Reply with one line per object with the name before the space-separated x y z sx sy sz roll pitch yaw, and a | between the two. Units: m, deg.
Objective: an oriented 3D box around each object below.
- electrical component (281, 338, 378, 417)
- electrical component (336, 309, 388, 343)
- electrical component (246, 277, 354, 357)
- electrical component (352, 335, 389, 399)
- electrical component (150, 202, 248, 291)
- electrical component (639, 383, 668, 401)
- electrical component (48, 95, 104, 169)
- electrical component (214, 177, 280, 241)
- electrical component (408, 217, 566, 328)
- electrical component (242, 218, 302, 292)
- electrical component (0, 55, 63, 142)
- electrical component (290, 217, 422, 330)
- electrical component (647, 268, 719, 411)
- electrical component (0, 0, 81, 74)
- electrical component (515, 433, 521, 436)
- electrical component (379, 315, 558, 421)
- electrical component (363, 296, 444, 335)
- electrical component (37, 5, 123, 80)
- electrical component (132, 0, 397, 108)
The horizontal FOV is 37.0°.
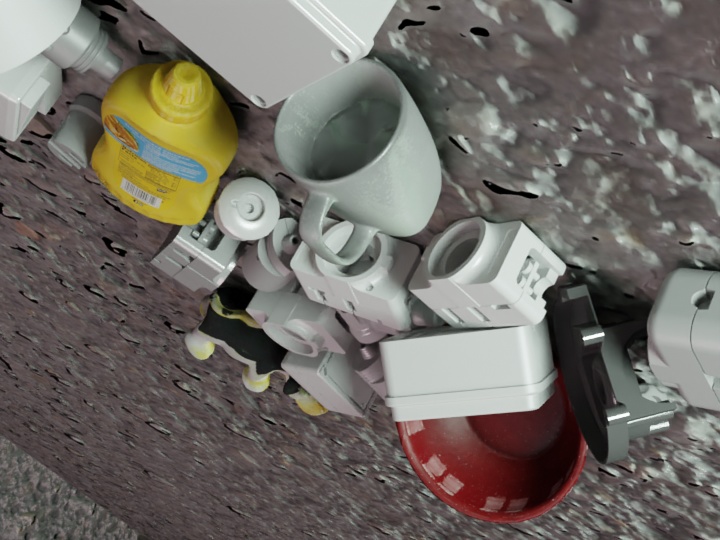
electrical component | -0.020 0.092 1.004 0.061 0.061 0.096 5 147 44
electrical component | 0.002 0.031 0.885 0.040 0.040 0.046 3 141 46
electrical component | -0.048 0.037 0.931 0.089 0.055 0.050 9 150 39
electrical component | 0.024 0.090 0.972 0.043 0.043 0.081 5 147 44
electrical component | -0.135 -0.019 0.922 0.056 0.050 0.089 35 156 -14
electrical component | 0.202 0.104 0.810 0.035 0.035 0.061 36 158 -15
electrical component | -0.216 -0.107 0.840 0.040 0.046 0.040 24 156 11
electrical component | -0.093 -0.044 0.832 0.048 0.048 0.062 36 163 -15
electrical component | 0.081 0.002 0.719 0.056 0.050 0.089 40 154 -26
electrical component | -0.064 -0.013 0.863 0.043 0.043 0.081 33 157 -10
electrical component | -0.255 -0.144 0.788 0.061 0.061 0.096 33 157 -9
electrical component | 0.000 0.000 0.807 0.089 0.050 0.055 18 156 24
electrical component | 0.213 0.044 0.648 0.059 0.053 0.095 8 149 41
electrical component | -0.233 -0.172 0.654 0.108 0.108 0.060 15 147 31
electrical component | 0.154 0.134 0.906 0.080 0.051 0.080 24 157 11
electrical component | 0.078 0.070 0.766 0.113 0.057 0.078 -8 -179 21
electrical component | 0.036 0.031 0.839 0.062 0.043 0.043 11 151 34
electrical component | -0.188 -0.152 0.720 0.062 0.048 0.048 37 157 -34
electrical component | -0.052 -0.147 0.556 0.109 0.056 0.109 39 155 -22
